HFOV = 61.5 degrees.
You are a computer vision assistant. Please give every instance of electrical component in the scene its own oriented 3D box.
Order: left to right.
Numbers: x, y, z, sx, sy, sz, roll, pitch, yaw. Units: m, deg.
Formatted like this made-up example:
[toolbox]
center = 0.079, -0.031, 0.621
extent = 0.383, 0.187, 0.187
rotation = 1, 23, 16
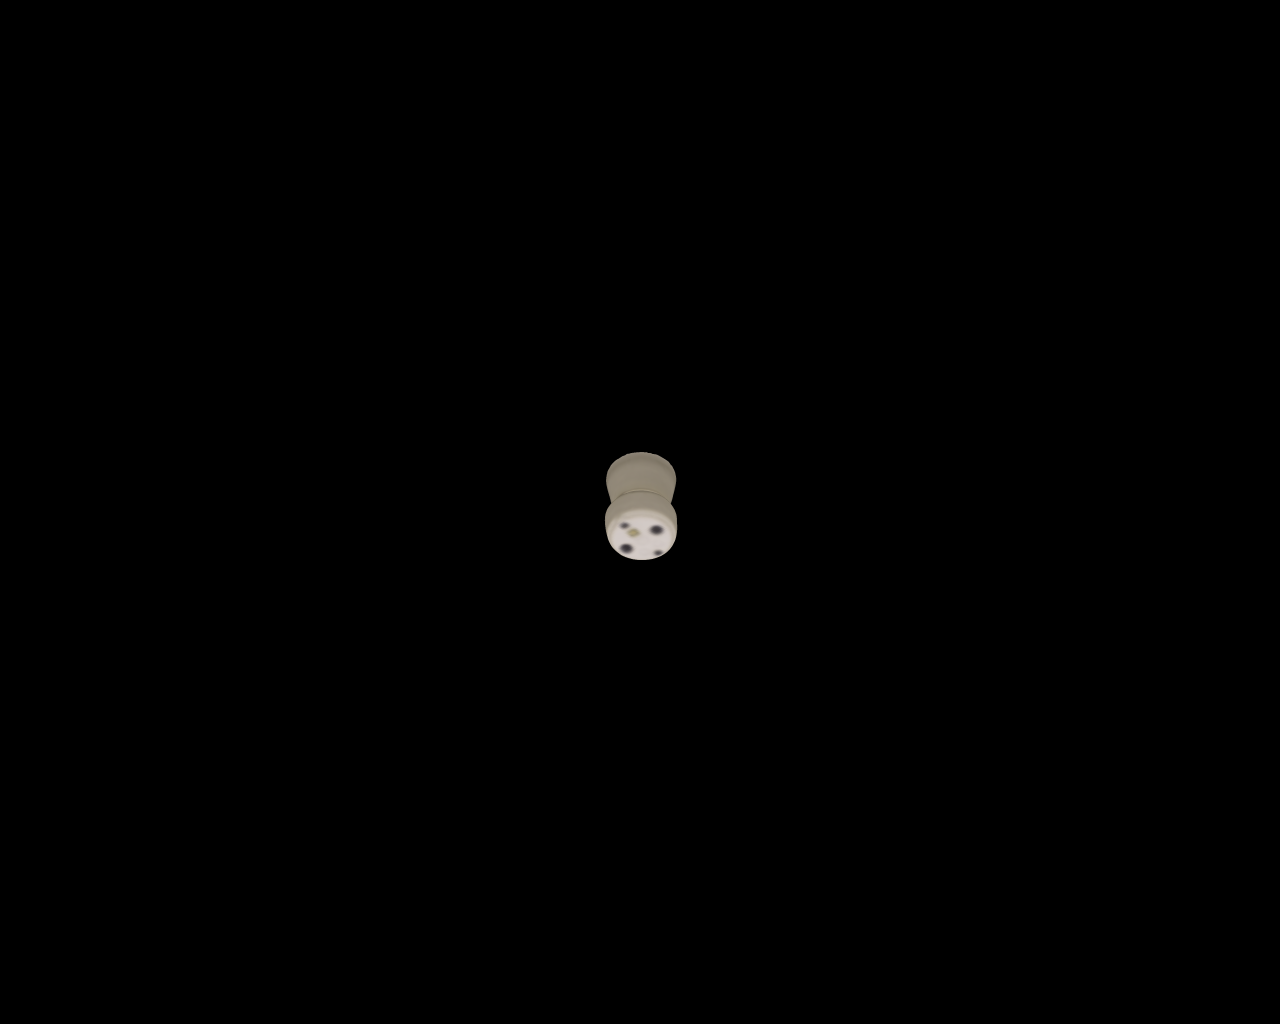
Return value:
[electrical component]
center = 0.001, -0.003, 0.650
extent = 0.045, 0.044, 0.055
rotation = 0, 44, 0
